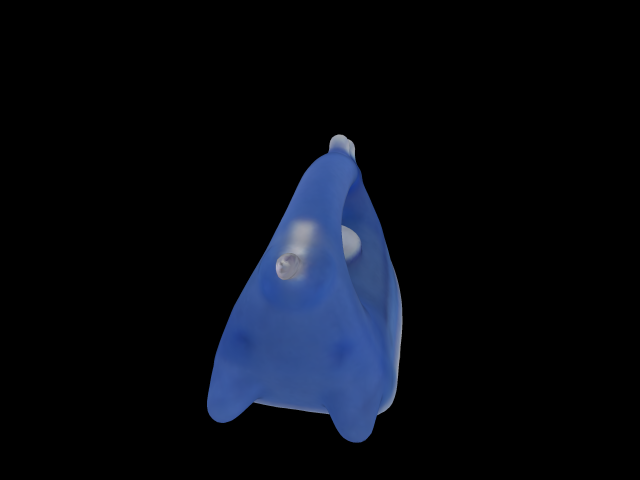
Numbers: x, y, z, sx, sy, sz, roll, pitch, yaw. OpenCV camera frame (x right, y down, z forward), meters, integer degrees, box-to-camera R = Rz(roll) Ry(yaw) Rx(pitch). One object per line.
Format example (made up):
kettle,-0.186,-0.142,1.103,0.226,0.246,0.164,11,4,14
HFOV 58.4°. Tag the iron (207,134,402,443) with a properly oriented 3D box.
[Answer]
iron,0.004,0.001,0.400,0.118,0.141,0.258,6,36,8
